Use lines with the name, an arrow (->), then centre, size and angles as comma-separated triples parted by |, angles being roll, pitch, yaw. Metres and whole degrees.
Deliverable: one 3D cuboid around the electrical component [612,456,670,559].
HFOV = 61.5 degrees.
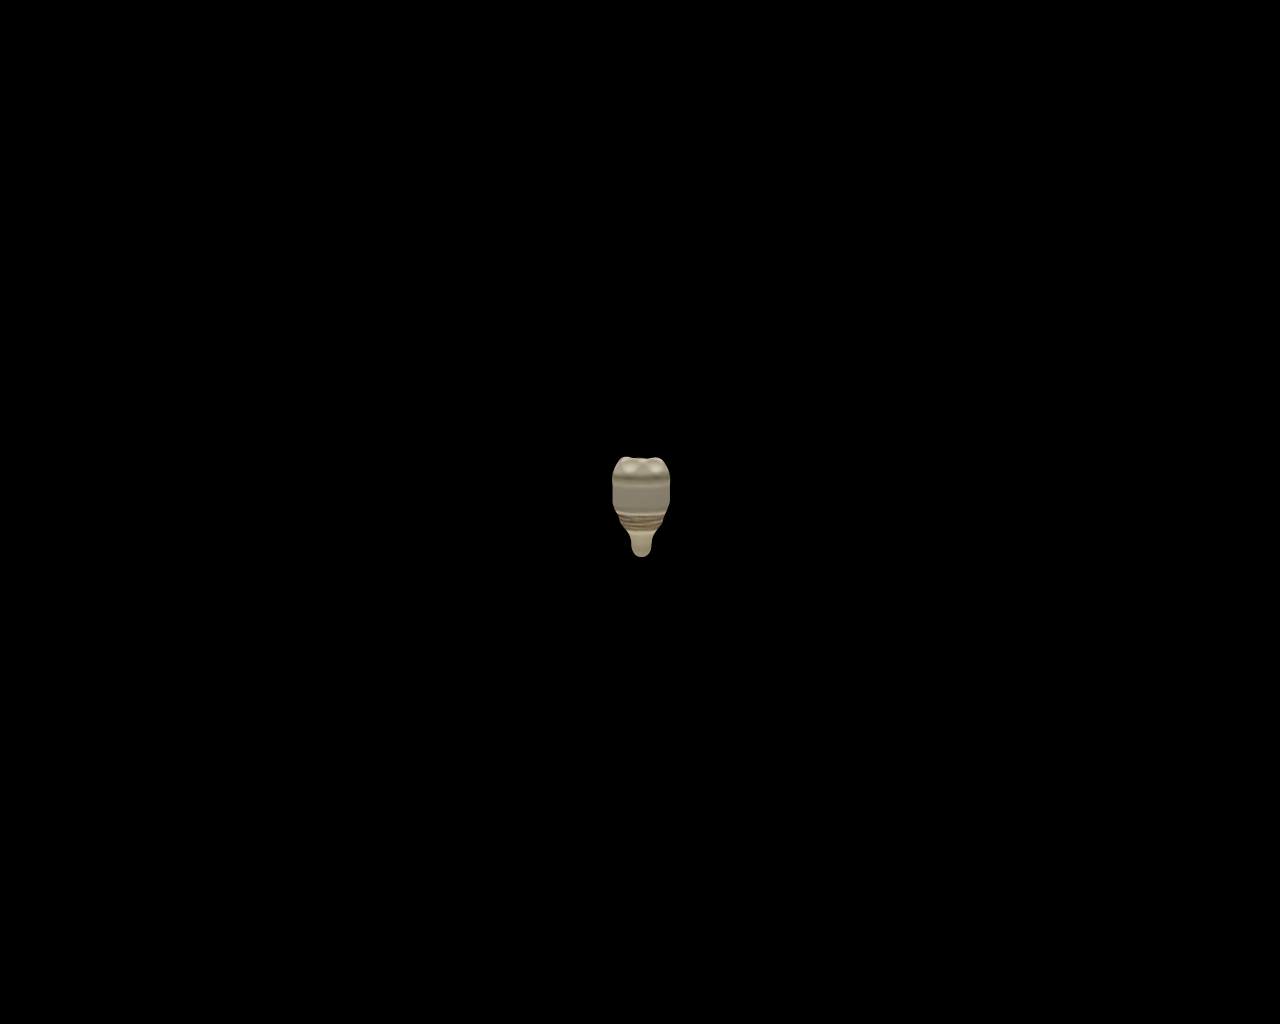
electrical component -> 0.001, -0.003, 0.650 | 0.035, 0.061, 0.035 | 0, 7, 0
